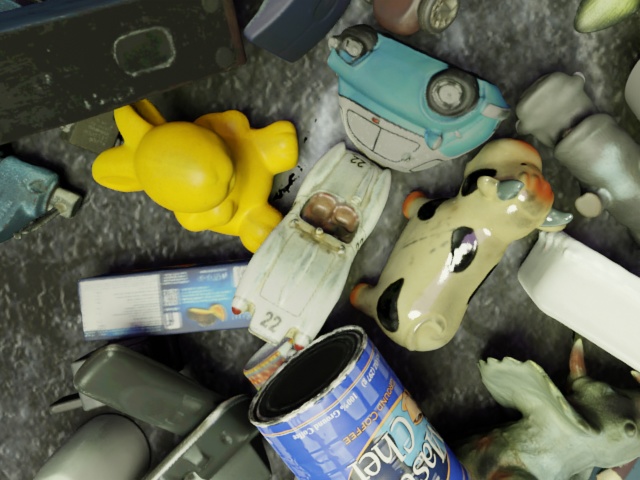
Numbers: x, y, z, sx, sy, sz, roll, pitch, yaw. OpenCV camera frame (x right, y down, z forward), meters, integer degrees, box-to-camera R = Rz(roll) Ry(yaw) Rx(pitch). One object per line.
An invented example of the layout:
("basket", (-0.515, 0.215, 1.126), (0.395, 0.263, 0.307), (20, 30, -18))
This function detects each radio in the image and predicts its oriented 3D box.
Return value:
("radio", (-0.178, -0.142, 0.406), (0.229, 0.131, 0.073), (-29, 127, -25))

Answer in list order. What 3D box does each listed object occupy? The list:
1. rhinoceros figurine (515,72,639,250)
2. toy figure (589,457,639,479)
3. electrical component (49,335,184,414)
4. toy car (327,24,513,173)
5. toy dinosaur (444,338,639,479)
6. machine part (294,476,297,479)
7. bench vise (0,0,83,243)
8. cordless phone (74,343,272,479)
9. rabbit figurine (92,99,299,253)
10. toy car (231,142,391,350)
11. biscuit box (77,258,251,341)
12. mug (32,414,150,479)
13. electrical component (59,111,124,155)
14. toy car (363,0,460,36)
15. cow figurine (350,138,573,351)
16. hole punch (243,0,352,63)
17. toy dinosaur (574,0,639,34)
("rhinoceros figurine", (0.245, -0.063, 0.445), (0.190, 0.112, 0.073), (38, 125, -10))
("toy figure", (0.276, 0.188, 0.471), (0.058, 0.064, 0.154), (38, 96, 11))
("electrical component", (-0.197, 0.124, 0.507), (0.119, 0.075, 0.047), (-14, 92, 8))
("toy car", (0.073, -0.112, 0.462), (0.162, 0.109, 0.102), (28, 112, 12))
("toy dinosaur", (0.119, 0.242, 0.456), (0.131, 0.192, 0.405), (34, 112, -30))
("machine part", (0.013, 0.225, 0.481), (0.079, 0.079, 0.243), (17, 86, 4))
("bench vise", (-0.310, -0.120, 0.488), (0.224, 0.129, 0.240), (24, 98, 1))
("cordless phone", (-0.145, 0.174, 0.456), (0.146, 0.089, 0.184), (-45, 123, 4))
("rabbit figurine", (-0.099, -0.065, 0.442), (0.162, 0.173, 0.121), (24, 98, -1))
("toy car", (-0.001, -0.001, 0.449), (0.073, 0.056, 0.202), (30, 55, 0))
("biscuit box", (-0.114, 0.052, 0.502), (0.203, 0.063, 0.059), (-5, 91, 5))
("mug", (-0.212, 0.230, 0.494), (0.081, 0.107, 0.109), (-22, 88, 7))
("electrical component", (-0.205, -0.113, 0.494), (0.021, 0.094, 0.063), (26, 95, 40))
("toy car", (0.104, -0.265, 0.432), (0.089, 0.053, 0.202), (42, 117, 37))
("cow figurine", (0.114, 0.004, 0.442), (0.085, 0.127, 0.195), (29, 96, -23))
("hole punch", (-0.018, -0.217, 0.453), (0.116, 0.142, 0.092), (-21, 89, 19))
("toy dinosaur", (0.266, -0.277, 0.438), (0.472, 0.105, 0.198), (27, 98, 14))
